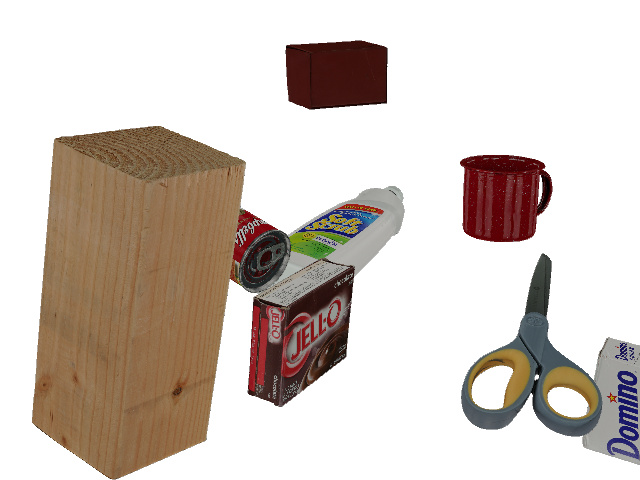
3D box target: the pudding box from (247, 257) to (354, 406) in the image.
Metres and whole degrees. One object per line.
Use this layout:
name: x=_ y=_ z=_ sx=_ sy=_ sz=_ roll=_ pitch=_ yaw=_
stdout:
pudding box: x=-0.015 y=0.074 z=0.892 sx=0.039 sy=0.090 sz=0.113 roll=16 pitch=25 yaw=24

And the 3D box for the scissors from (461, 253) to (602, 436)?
scissors: x=0.161 y=0.070 z=0.726 sx=0.096 sy=0.016 sz=0.201 roll=19 pitch=36 yaw=24

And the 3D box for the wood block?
wood block: x=-0.122 y=0.038 z=0.707 sx=0.090 sy=0.206 sz=0.090 roll=24 pitch=25 yaw=34

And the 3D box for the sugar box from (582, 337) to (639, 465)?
sugar box: x=0.308 y=0.149 z=0.868 sx=0.176 sy=0.093 sz=0.048 roll=13 pitch=24 yaw=20

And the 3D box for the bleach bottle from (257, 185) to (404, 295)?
bleach bottle: x=0.025 y=-0.005 z=1.328 sx=0.103 sy=0.068 sz=0.250 roll=16 pitch=36 yaw=27

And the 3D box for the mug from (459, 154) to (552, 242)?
mug: x=0.211 y=-0.048 z=1.195 sx=0.117 sy=0.081 sz=0.093 roll=-9 pitch=19 yaw=-30

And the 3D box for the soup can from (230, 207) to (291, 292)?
soup can: x=-0.088 y=0.000 z=1.069 sx=0.102 sy=0.068 sz=0.068 roll=30 pitch=19 yaw=35

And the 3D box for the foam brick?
foam brick: x=0.014 y=-0.147 z=0.948 sx=0.078 sy=0.051 sz=0.053 roll=-8 pitch=19 yaw=-23
